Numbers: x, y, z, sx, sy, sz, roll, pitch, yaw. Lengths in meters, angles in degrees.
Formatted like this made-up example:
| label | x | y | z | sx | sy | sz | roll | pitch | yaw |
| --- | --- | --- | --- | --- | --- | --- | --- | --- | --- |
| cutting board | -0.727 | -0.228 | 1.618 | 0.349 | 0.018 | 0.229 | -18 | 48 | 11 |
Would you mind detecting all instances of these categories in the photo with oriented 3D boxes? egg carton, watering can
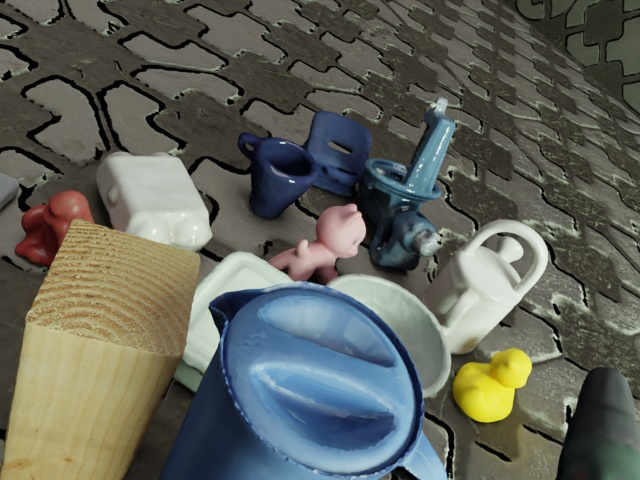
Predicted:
| label | x | y | z | sx | sy | sz | roll | pitch | yaw |
| --- | --- | --- | --- | --- | --- | --- | --- | --- | --- |
| egg carton | -0.195 | -0.042 | 0.664 | 0.107 | 0.069 | 0.150 | -7 | 51 | -39 |
| watering can | 0.211 | 0.048 | 0.739 | 0.101 | 0.194 | 0.173 | 28 | 37 | -4 |

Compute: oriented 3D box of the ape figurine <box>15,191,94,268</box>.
| label | x | y | z | sx | sy | sz | roll | pitch | yaw |
| --- | --- | --- | --- | --- | --- | --- | --- | --- | --- |
| ape figurine | -0.256 | -0.013 | 0.572 | 0.076 | 0.092 | 0.077 | -8 | 52 | -40 |

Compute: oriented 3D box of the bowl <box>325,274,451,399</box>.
| label | x | y | z | sx | sy | sz | roll | pitch | yaw |
| --- | --- | --- | --- | --- | --- | --- | --- | --- | --- |
| bowl | 0.060 | 0.123 | 0.650 | 0.168 | 0.074 | 0.167 | 19 | 39 | -16 |

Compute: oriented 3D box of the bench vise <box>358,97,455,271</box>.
| label | x | y | z | sx | sy | sz | roll | pitch | yaw |
| --- | --- | --- | --- | --- | --- | --- | --- | --- | --- |
| bench vise | 0.144 | -0.076 | 0.811 | 0.122 | 0.219 | 0.207 | -4 | 49 | -37 |

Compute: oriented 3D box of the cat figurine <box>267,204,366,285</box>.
| label | x | y | z | sx | sy | sz | roll | pitch | yaw |
| --- | --- | --- | --- | --- | --- | --- | --- | --- | --- |
| cat figurine | 0.007 | 0.003 | 0.713 | 0.067 | 0.117 | 0.128 | 46 | 40 | 19 |

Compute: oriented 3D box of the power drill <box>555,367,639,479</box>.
| label | x | y | z | sx | sy | sz | roll | pitch | yaw |
| --- | --- | --- | --- | --- | --- | --- | --- | --- | --- |
| power drill | 0.200 | 0.244 | 0.499 | 0.075 | 0.208 | 0.230 | 28 | 37 | -3 |

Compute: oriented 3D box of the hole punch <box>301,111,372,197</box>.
| label | x | y | z | sx | sy | sz | roll | pitch | yaw |
| --- | --- | --- | --- | --- | --- | --- | --- | --- | --- |
| hole punch | 0.027 | -0.136 | 0.904 | 0.109 | 0.091 | 0.101 | 18 | 39 | -17 |

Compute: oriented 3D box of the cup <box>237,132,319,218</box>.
| label | x | y | z | sx | sy | sz | roll | pitch | yaw |
| --- | --- | --- | --- | --- | --- | --- | --- | --- | --- |
| cup | -0.071 | -0.084 | 0.775 | 0.117 | 0.095 | 0.092 | 33 | 37 | 2 |

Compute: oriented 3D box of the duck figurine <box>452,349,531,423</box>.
| label | x | y | z | sx | sy | sz | roll | pitch | yaw |
| --- | --- | --- | --- | --- | --- | --- | --- | --- | --- |
| duck figurine | 0.217 | 0.168 | 0.697 | 0.105 | 0.086 | 0.077 | -14 | 55 | -43 |

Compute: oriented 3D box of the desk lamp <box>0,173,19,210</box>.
| label | x | y | z | sx | sy | sz | roll | pitch | yaw |
| --- | --- | --- | --- | --- | --- | --- | --- | --- | --- |
| desk lamp | -0.353 | -0.084 | 0.485 | 0.118 | 0.213 | 0.203 | 25 | 38 | -8 |
